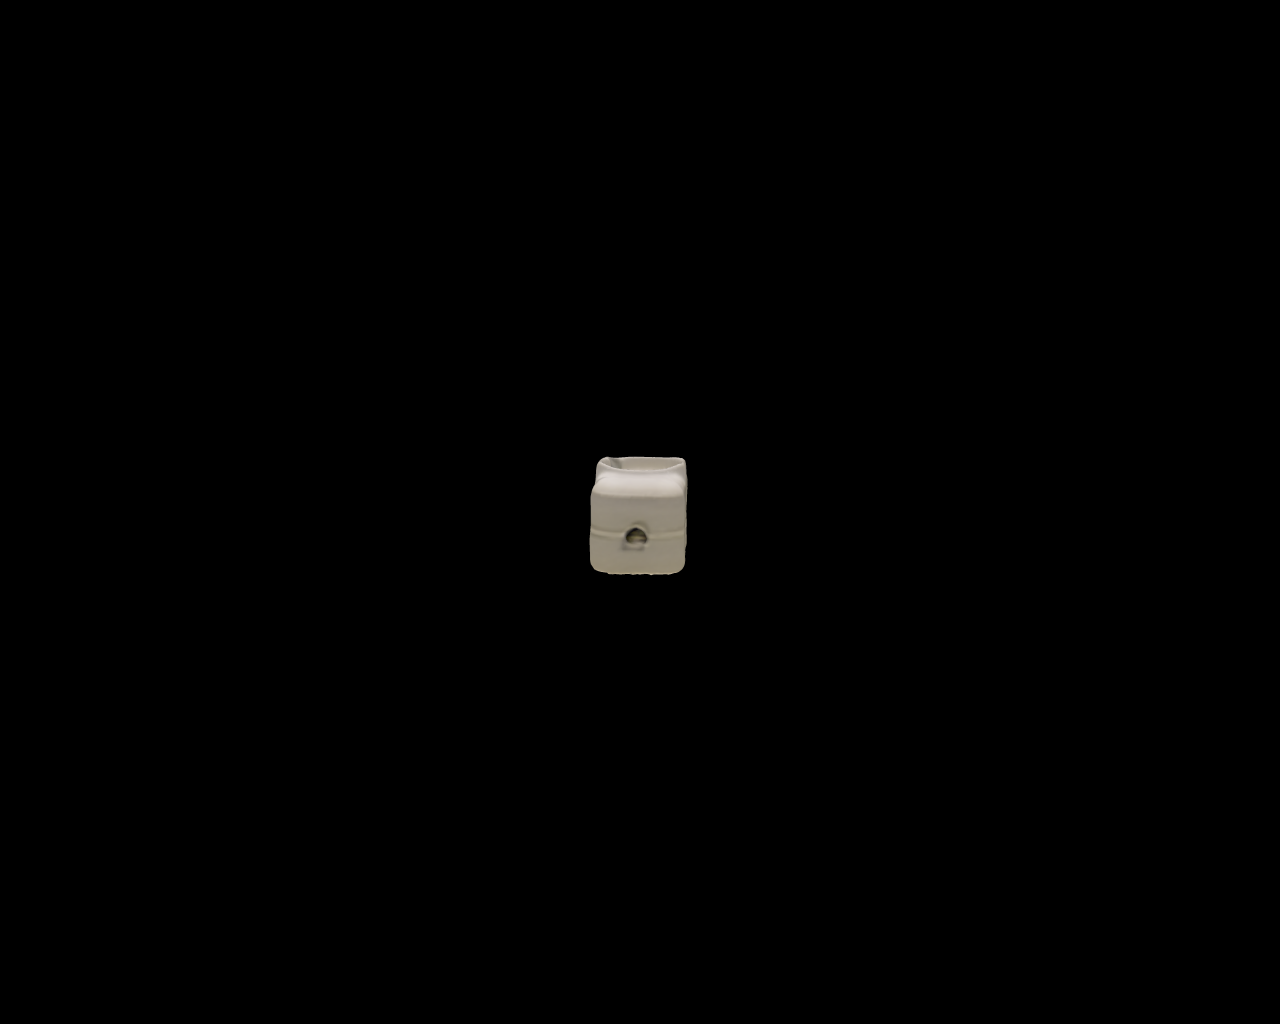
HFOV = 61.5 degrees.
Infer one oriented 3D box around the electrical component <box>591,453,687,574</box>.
[{"bbox_3d":[0.001,-0.003,0.650,0.054,0.059,0.095,1,11,4],"label":"electrical component"}]
